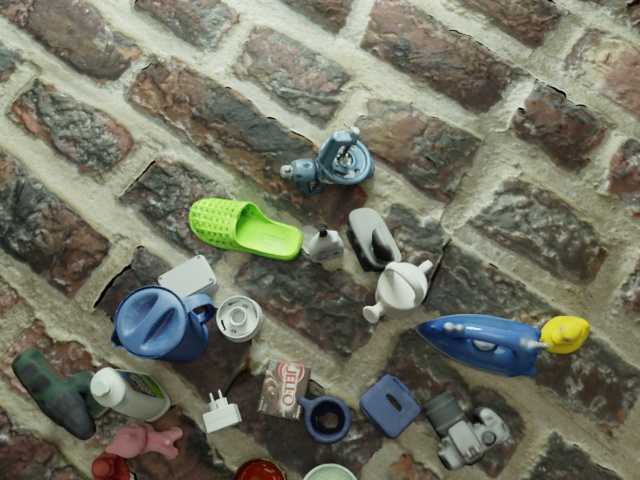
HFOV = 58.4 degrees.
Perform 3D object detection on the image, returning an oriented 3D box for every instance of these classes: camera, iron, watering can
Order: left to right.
[{"bbox_3d":[0.164,0.104,1.168,0.100,0.194,0.173,25,76,10],"label":"watering can"},{"bbox_3d":[0.280,0.365,1.133,0.143,0.101,0.136,-30,74,-7],"label":"camera"},{"bbox_3d":[0.326,0.199,1.161,0.258,0.141,0.119,11,74,6],"label":"iron"}]

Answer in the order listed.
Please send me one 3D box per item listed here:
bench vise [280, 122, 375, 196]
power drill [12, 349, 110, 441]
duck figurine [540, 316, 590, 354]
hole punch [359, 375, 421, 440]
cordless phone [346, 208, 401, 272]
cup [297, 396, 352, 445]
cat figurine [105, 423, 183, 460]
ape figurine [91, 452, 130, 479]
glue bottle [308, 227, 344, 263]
[{"bbox_3d":[0.022,-0.165,1.242,0.207,0.220,0.121,-28,74,-6],"label":"bench vise"},{"bbox_3d":[-0.487,0.306,1.124,0.229,0.208,0.076,36,78,12],"label":"power drill"},{"bbox_3d":[0.514,0.192,1.185,0.104,0.086,0.077,-21,73,-4],"label":"duck figurine"},{"bbox_3d":[0.140,0.333,1.153,0.101,0.091,0.108,-41,76,-10],"label":"hole punch"},{"bbox_3d":[0.115,-0.015,1.211,0.094,0.185,0.147,-27,74,-6],"label":"cordless phone"},{"bbox_3d":[0.006,0.354,1.150,0.117,0.095,0.092,31,77,11],"label":"cup"},{"bbox_3d":[-0.351,0.400,1.137,0.127,0.118,0.067,4,73,4],"label":"cat figurine"},{"bbox_3d":[-0.423,0.454,1.137,0.076,0.092,0.078,17,74,7],"label":"ape figurine"},{"bbox_3d":[0.011,0.004,1.215,0.078,0.173,0.037,-13,73,-1],"label":"glue bottle"}]
